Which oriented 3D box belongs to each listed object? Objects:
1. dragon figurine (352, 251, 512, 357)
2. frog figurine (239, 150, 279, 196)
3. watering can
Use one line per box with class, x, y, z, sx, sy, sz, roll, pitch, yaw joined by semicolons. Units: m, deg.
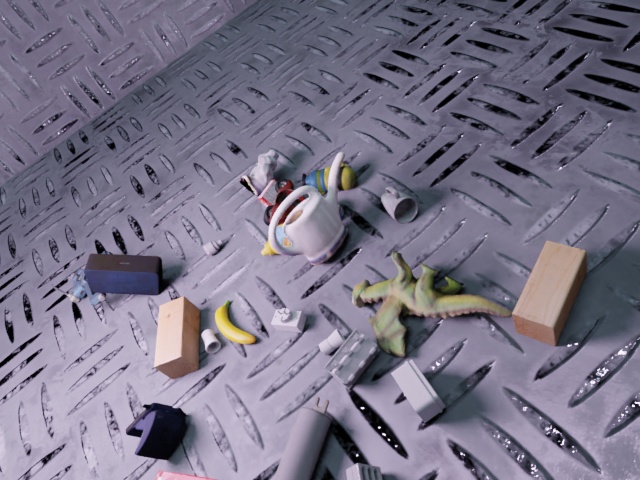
dragon figurine;0.235;0.176;1.269;0.415;0.120;0.243;29;86;43
frog figurine;-0.193;-0.235;1.816;0.161;0.135;0.123;-41;80;-16
watering can;0.005;-0.076;1.506;0.351;0.221;0.104;-47;28;-15
